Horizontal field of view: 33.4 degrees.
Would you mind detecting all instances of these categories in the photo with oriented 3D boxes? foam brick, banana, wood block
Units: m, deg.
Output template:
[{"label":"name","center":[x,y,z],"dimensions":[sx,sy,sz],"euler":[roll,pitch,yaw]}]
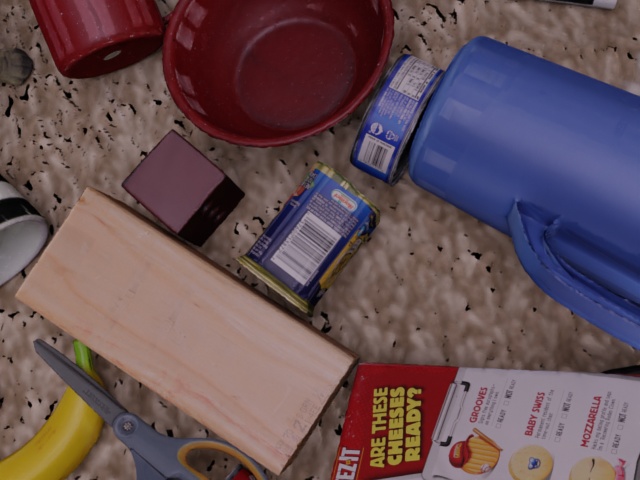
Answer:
[{"label":"foam brick","center":[-0.092,-0.035,0.734],"dimensions":[0.051,0.078,0.053],"euler":[41,89,9]},{"label":"banana","center":[-0.217,0.155,0.750],"dimensions":[0.198,0.037,0.070],"euler":[-40,79,1]},{"label":"wood block","center":[-0.084,0.060,0.718],"dimensions":[0.206,0.091,0.090],"euler":[33,88,8]}]

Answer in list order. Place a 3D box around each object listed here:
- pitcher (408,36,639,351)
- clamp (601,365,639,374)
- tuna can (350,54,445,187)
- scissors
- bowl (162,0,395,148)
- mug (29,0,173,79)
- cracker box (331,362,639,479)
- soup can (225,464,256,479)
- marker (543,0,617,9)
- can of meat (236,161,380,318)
[{"label":"pitcher","center":[0.179,-0.029,0.679],"dimensions":[0.243,0.149,0.145],"euler":[27,99,10]},{"label":"clamp","center":[0.191,0.153,0.711],"dimensions":[0.171,0.039,0.120],"euler":[-40,89,8]},{"label":"tuna can","center":[0.054,-0.081,0.721],"dimensions":[0.034,0.086,0.086],"euler":[27,88,8]},{"label":"scissors","center":[-0.128,0.143,0.693],"dimensions":[0.202,0.016,0.096],"euler":[22,67,16]},{"label":"bowl","center":[-0.024,-0.127,0.736],"dimensions":[0.162,0.055,0.162],"euler":[-5,69,13]},{"label":"mug","center":[-0.148,-0.169,0.752],"dimensions":[0.117,0.093,0.081],"euler":[-21,88,-25]},{"label":"cracker box","center":[0.115,0.162,0.642],"dimensions":[0.214,0.072,0.164],"euler":[-1,50,22]},{"label":"soup can","center":[-0.035,0.208,0.711],"dimensions":[0.102,0.068,0.068],"euler":[37,89,8]},{"label":"marker","center":[0.148,-0.179,0.754],"dimensions":[0.121,0.020,0.020],"euler":[8,86,6]},{"label":"can of meat","center":[-0.005,0.001,0.711],"dimensions":[0.057,0.102,0.084],"euler":[38,87,6]}]
